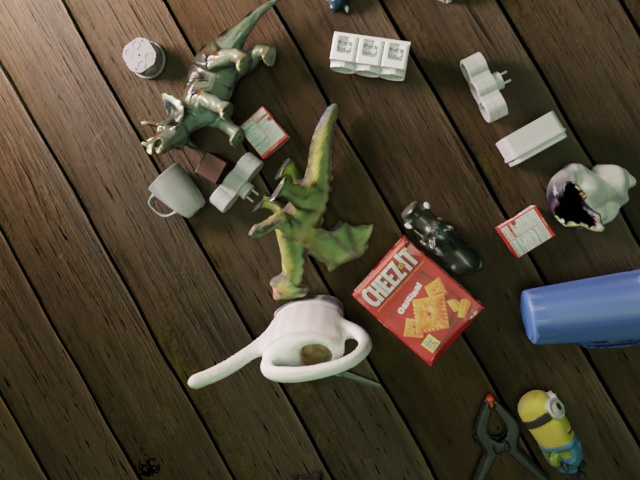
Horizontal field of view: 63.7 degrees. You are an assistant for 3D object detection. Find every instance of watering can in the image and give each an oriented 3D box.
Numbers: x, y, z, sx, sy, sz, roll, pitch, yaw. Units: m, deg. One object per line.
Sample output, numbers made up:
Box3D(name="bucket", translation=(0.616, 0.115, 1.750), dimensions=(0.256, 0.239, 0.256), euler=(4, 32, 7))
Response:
Box3D(name="watering can", translation=(-0.071, 0.203, 1.017), dimensions=(0.347, 0.228, 0.102), euler=(-8, 111, 7))

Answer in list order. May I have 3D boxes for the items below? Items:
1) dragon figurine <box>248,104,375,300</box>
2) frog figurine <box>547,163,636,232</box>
Box3D(name="dragon figurine", translation=(0.003, -0.054, 1.073), dimensions=(0.241, 0.123, 0.410), euler=(35, 90, -14))
Box3D(name="frog figurine", translation=(0.529, -0.097, 1.009), dimensions=(0.162, 0.120, 0.138), euler=(-37, 79, -28))
